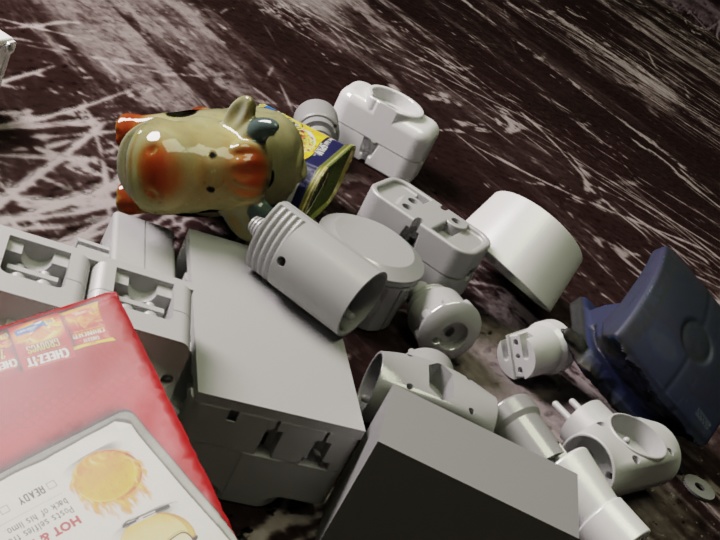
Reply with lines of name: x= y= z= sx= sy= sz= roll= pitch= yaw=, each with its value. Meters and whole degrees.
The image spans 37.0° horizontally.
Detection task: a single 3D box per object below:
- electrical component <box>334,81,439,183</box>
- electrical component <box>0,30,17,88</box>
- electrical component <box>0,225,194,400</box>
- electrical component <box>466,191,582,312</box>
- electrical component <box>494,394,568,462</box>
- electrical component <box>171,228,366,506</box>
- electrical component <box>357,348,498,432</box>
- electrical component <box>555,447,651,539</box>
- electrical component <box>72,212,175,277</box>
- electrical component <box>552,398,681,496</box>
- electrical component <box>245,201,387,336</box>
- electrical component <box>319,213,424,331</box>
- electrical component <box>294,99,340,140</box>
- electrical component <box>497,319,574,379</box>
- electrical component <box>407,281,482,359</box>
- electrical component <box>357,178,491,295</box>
electrical component: x=0.021 y=-0.131 z=0.992 sx=0.095 sy=0.059 sz=0.053 roll=30 pitch=27 yaw=5
electrical component: x=-0.284 y=-0.140 z=0.726 sx=0.061 sy=0.061 sz=0.096 roll=33 pitch=27 yaw=10
electrical component: x=-0.163 y=0.036 z=0.496 sx=0.150 sy=0.089 sz=0.061 roll=18 pitch=28 yaw=-18
electrical component: x=0.127 y=-0.014 z=0.862 sx=0.099 sy=0.064 sz=0.099 roll=39 pitch=-12 yaw=10
electrical component: x=0.102 y=0.107 z=0.670 sx=0.040 sy=0.040 sz=0.046 roll=0 pitch=42 yaw=-42
electrical component: x=-0.061 y=0.052 z=0.591 sx=0.089 sy=0.061 sz=0.150 roll=16 pitch=29 yaw=-20
electrical component: x=0.040 y=0.074 z=0.666 sx=0.077 sy=0.043 sz=0.079 roll=23 pitch=27 yaw=-9
electrical component: x=0.139 y=0.144 z=0.638 sx=0.044 sy=0.044 sz=0.065 roll=-7 pitch=47 yaw=-48
electrical component: x=-0.148 y=0.005 z=0.610 sx=0.076 sy=0.047 sz=0.083 roll=19 pitch=27 yaw=-22
electrical component: x=0.159 y=0.112 z=0.706 sx=0.077 sy=0.044 sz=0.079 roll=0 pitch=37 yaw=-43
electrical component: x=-0.030 y=-0.004 z=0.598 sx=0.081 sy=0.043 sz=0.043 roll=36 pitch=28 yaw=18
electrical component: x=0.000 y=0.000 z=0.751 sx=0.080 sy=0.051 sz=0.080 roll=21 pitch=27 yaw=-12
electrical component: x=-0.038 y=-0.119 z=0.939 sx=0.040 sy=0.040 sz=0.078 roll=19 pitch=28 yaw=-16
electrical component: x=0.127 y=0.059 z=0.778 sx=0.046 sy=0.040 sz=0.040 roll=-10 pitch=44 yaw=-44
electrical component: x=0.053 y=0.030 z=0.756 sx=0.048 sy=0.048 sz=0.062 roll=11 pitch=24 yaw=-29
electrical component: x=0.041 y=-0.018 z=0.812 sx=0.095 sy=0.059 sz=0.054 roll=35 pitch=28 yaw=15
